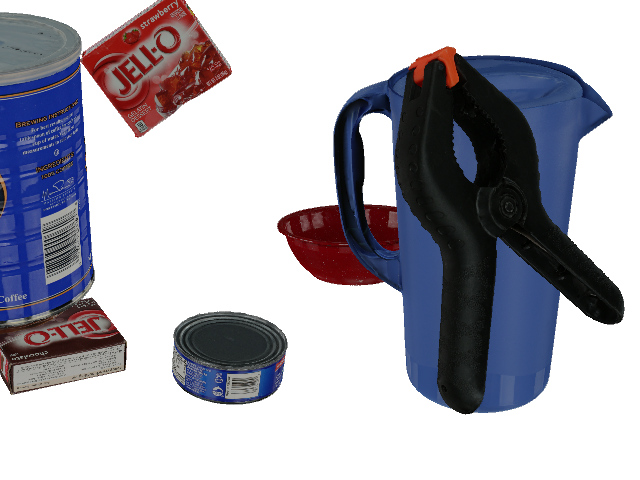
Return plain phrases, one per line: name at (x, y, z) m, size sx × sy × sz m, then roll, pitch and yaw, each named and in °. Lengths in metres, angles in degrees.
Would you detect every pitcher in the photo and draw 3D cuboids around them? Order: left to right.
pitcher at (0.105, -0.004, 0.766) m, size 0.144 × 0.243 × 0.149 m, roll -16°, pitch 28°, yaw -29°

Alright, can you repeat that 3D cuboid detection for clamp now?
clamp at (0.076, -0.005, 0.518) m, size 0.120 × 0.171 × 0.039 m, roll -36°, pitch 10°, yaw -34°

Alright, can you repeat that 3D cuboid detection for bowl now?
bowl at (0.037, 0.007, 1.099) m, size 0.162 × 0.055 × 0.162 m, roll -1°, pitch 15°, yaw 0°

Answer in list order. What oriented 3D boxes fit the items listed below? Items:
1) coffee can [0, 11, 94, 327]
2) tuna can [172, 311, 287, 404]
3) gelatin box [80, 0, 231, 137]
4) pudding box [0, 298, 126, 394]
coffee can at (-0.175, -0.039, 0.568) m, size 0.103 × 0.140 × 0.103 m, roll 2°, pitch 28°, yaw -1°
tuna can at (-0.069, 0.088, 0.806) m, size 0.086 × 0.034 × 0.086 m, roll 6°, pitch 23°, yaw -3°
gelatin box at (-0.123, -0.132, 0.797) m, size 0.089 × 0.073 × 0.030 m, roll -33°, pitch 21°, yaw 5°
pudding box at (-0.250, 0.097, 1.003) m, size 0.113 × 0.039 × 0.090 m, roll -12°, pitch 30°, yaw -29°
